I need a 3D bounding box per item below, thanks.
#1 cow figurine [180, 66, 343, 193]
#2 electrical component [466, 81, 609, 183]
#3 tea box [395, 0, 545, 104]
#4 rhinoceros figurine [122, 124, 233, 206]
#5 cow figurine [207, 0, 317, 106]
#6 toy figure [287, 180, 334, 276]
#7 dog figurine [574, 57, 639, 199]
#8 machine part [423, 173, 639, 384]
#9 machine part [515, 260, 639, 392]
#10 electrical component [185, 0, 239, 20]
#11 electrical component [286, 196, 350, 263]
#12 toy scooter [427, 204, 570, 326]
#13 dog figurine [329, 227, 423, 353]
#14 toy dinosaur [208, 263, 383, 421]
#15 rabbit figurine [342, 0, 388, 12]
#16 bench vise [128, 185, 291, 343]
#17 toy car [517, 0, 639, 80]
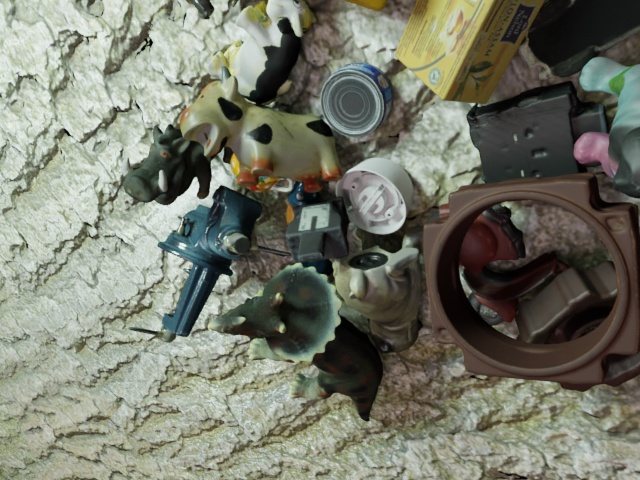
[{"bbox_3d":[-0.072,-0.131,0.655,0.085,0.195,0.127,-30,61,56],"label":"cow figurine"},{"bbox_3d":[0.238,-0.104,0.583,0.134,0.058,0.114,-8,117,32],"label":"electrical component"},{"bbox_3d":[0.152,-0.229,0.517,0.098,0.068,0.169,59,141,35],"label":"tea box"},{"bbox_3d":[-0.181,-0.110,0.716,0.073,0.190,0.112,25,141,14],"label":"rhinoceros figurine"},{"bbox_3d":[-0.055,-0.237,0.646,0.098,0.068,0.167,43,133,-9],"label":"cow figurine"},{"bbox_3d":[-0.016,-0.019,0.762,0.058,0.064,0.154,-7,112,14],"label":"toy figure"},{"bbox_3d":[0.309,-0.078,0.429,0.192,0.219,0.108,-2,117,-2],"label":"dog figurine"},{"bbox_3d":[0.214,0.038,0.551,0.201,0.087,0.201,-3,98,32],"label":"machine part"},{"bbox_3d":[0.323,0.103,0.632,0.179,0.056,0.179,0,127,0],"label":"machine part"},{"bbox_3d":[-0.111,-0.298,0.622,0.078,0.102,0.045,-23,111,46],"label":"electrical component"},{"bbox_3d":[-0.001,-0.002,0.666,0.075,0.119,0.047,-11,126,8],"label":"electrical component"},{"bbox_3d":[0.222,0.022,0.659,0.135,0.075,0.183,-21,110,34],"label":"toy scooter"},{"bbox_3d":[0.084,0.093,0.719,0.121,0.172,0.190,8,116,36],"label":"dog figurine"},{"bbox_3d":[0.017,0.168,0.794,0.404,0.131,0.192,40,150,-29],"label":"toy dinosaur"},{"bbox_3d":[0.024,-0.337,0.533,0.162,0.122,0.173,31,114,20],"label":"rabbit figurine"},{"bbox_3d":[-0.170,0.043,0.782,0.128,0.240,0.224,26,175,-42],"label":"bench vise"},{"bbox_3d":[0.279,-0.220,0.491,0.202,0.056,0.073,-25,112,38],"label":"toy car"}]
